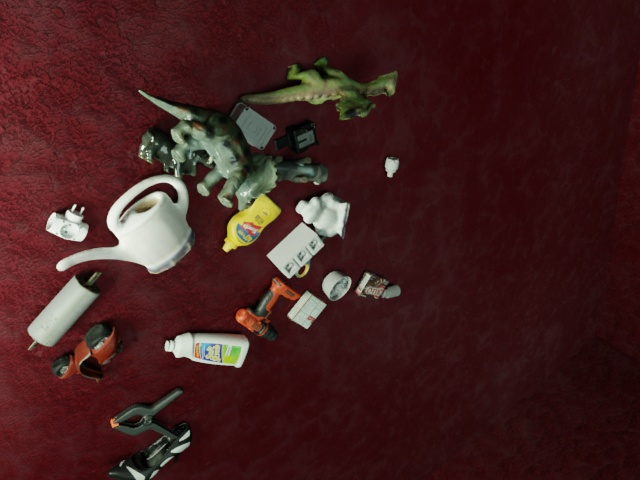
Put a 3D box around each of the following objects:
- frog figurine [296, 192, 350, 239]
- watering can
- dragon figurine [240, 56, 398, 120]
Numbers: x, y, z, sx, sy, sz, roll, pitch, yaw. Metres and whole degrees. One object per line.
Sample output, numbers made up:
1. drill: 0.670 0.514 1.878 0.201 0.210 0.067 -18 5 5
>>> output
1. frog figurine: 0.005 -0.079 1.578 0.159 0.125 0.134 10 122 -1
2. watering can: -0.440 -0.003 1.251 0.353 0.104 0.220 -49 133 -24
3. dragon figurine: 0.026 -0.373 1.328 0.414 0.246 0.119 -26 132 -25
